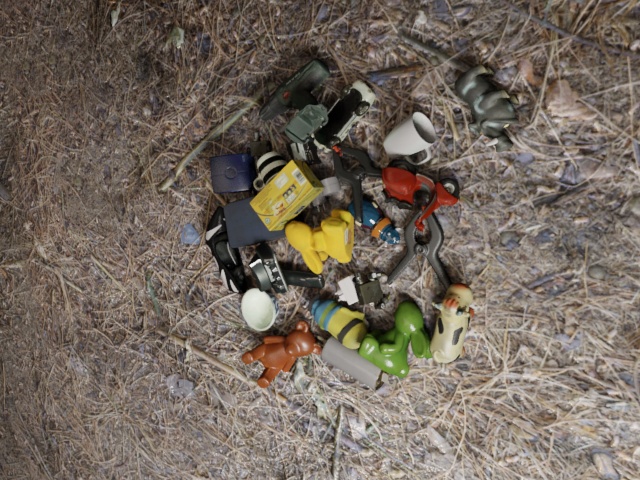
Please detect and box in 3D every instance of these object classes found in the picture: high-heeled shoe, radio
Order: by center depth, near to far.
[{"bbox_3d":[-0.159,-0.060,1.493,0.230,0.073,0.131,-13,90,33],"label":"radio"},{"bbox_3d":[-0.261,0.035,1.556,0.145,0.086,0.248,33,133,45],"label":"high-heeled shoe"}]

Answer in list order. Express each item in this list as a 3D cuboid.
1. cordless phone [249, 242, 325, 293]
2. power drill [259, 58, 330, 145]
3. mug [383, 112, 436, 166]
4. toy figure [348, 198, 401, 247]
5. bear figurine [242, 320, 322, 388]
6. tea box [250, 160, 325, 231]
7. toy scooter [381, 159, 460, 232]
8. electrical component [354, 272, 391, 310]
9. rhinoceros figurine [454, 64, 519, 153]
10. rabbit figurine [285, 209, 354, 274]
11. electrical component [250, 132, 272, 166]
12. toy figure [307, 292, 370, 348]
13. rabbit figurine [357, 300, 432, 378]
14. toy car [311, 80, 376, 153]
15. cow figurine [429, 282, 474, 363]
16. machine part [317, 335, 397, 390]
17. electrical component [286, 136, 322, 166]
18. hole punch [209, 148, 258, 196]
[{"bbox_3d":[-0.084,0.082,1.442,0.184,0.089,0.146,4,132,24],"label":"cordless phone"},{"bbox_3d":[-0.060,-0.330,1.341,0.232,0.086,0.207,-39,37,23],"label":"power drill"},{"bbox_3d":[0.205,-0.220,1.228,0.107,0.081,0.109,-26,91,45],"label":"mug"},{"bbox_3d":[0.137,-0.044,1.309,0.154,0.058,0.064,43,123,15],"label":"toy figure"},{"bbox_3d":[-0.098,0.312,1.483,0.196,0.132,0.120,-28,94,39],"label":"bear figurine"},{"bbox_3d":[-0.084,-0.111,1.359,0.169,0.068,0.098,-41,76,24],"label":"tea box"},{"bbox_3d":[0.211,-0.095,1.203,0.184,0.075,0.135,22,80,11],"label":"toy scooter"},{"bbox_3d":[0.132,0.124,1.336,0.045,0.078,0.102,-17,82,58],"label":"electrical component"},{"bbox_3d":[0.349,-0.274,1.121,0.112,0.073,0.190,-34,78,31],"label":"rhinoceros figurine"},{"bbox_3d":[-0.003,-0.004,1.373,0.173,0.122,0.162,5,124,13],"label":"rabbit figurine"},{"bbox_3d":[-0.163,-0.254,1.493,0.063,0.021,0.094,2,98,33],"label":"electrical component"},{"bbox_3d":[0.045,0.211,1.390,0.180,0.089,0.082,29,157,22],"label":"toy figure"},{"bbox_3d":[0.193,0.232,1.284,0.159,0.121,0.170,34,100,30],"label":"rabbit figurine"},{"bbox_3d":[0.054,-0.302,1.323,0.073,0.056,0.201,49,122,10],"label":"toy car"},{"bbox_3d":[0.293,0.185,1.202,0.086,0.127,0.194,19,110,26],"label":"cow figurine"},{"bbox_3d":[0.091,0.313,1.386,0.243,0.079,0.079,25,111,27],"label":"machine part"},{"bbox_3d":[-0.049,-0.245,1.403,0.075,0.048,0.119,-18,87,34],"label":"electrical component"},{"bbox_3d":[-0.246,-0.188,1.521,0.116,0.092,0.142,-4,92,30],"label":"hole punch"}]
